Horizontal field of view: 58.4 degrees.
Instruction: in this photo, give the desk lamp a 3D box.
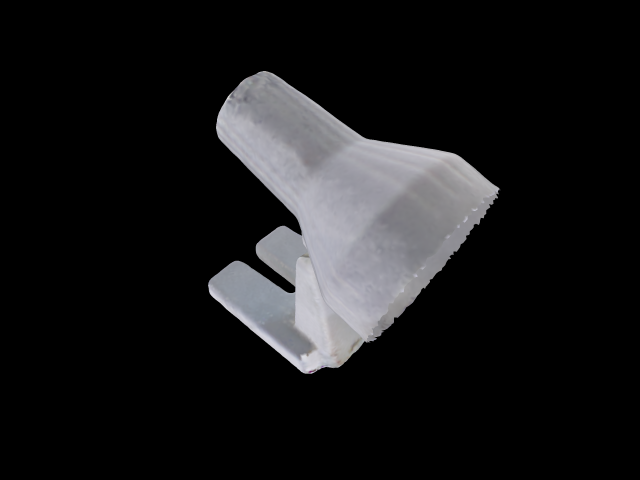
[{"bbox_3d":[0.004,0.001,0.400,0.202,0.214,0.118,32,54,27],"label":"desk lamp"}]
